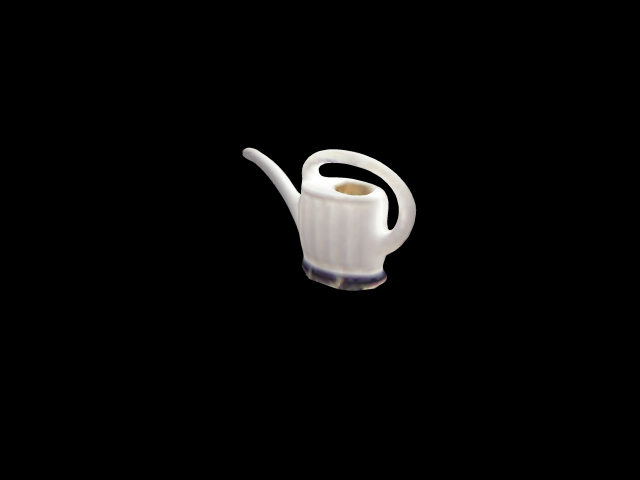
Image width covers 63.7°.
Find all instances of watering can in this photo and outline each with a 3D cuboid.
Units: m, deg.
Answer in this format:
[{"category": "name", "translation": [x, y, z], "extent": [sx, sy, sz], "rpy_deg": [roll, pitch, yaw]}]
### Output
[{"category": "watering can", "translation": [0.003, -0.043, 0.850], "extent": [0.349, 0.221, 0.105], "rpy_deg": [16, 24, 38]}]
